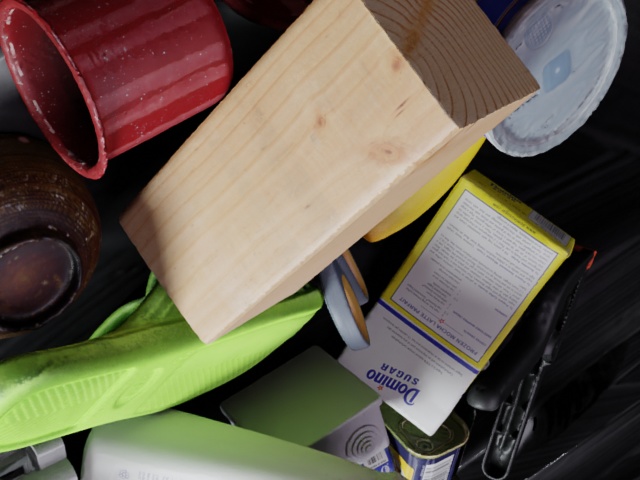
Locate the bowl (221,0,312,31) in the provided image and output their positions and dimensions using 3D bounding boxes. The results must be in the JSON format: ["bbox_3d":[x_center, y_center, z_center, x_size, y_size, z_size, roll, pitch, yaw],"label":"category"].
[{"bbox_3d":[-0.008,-0.189,0.532,0.161,0.055,0.162,-20,130,-26],"label":"bowl"}]

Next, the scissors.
[{"bbox_3d":[-0.004,0.001,0.678,0.016,0.096,0.201,-20,144,11],"label":"scissors"}]

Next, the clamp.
[{"bbox_3d":[0.176,0.085,0.883,0.210,0.036,0.164,-62,156,-16],"label":"clamp"}]

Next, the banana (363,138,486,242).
[{"bbox_3d":[0.089,-0.083,0.727,0.069,0.037,0.198,8,116,-39],"label":"banana"}]

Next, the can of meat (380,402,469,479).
[{"bbox_3d":[0.064,0.162,0.853,0.057,0.102,0.084,-18,134,-32],"label":"can of meat"}]

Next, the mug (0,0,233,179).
[{"bbox_3d":[-0.098,-0.082,0.525,0.081,0.093,0.117,-32,157,-26],"label":"mug"}]

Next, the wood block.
[{"bbox_3d":[-0.003,-0.043,0.553,0.206,0.090,0.090,-41,171,39],"label":"wood block"}]

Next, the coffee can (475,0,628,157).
[{"bbox_3d":[0.087,-0.125,0.608,0.102,0.140,0.103,-24,135,-27],"label":"coffee can"}]

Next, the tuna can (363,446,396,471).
[{"bbox_3d":[0.022,0.172,0.835,0.033,0.086,0.086,-21,134,-30],"label":"tuna can"}]

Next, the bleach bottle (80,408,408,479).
[{"bbox_3d":[-0.025,0.176,0.684,0.068,0.251,0.103,-67,168,-55],"label":"bleach bottle"}]

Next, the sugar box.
[{"bbox_3d":[0.096,0.046,0.780,0.176,0.093,0.048,-57,170,22],"label":"sugar box"}]
